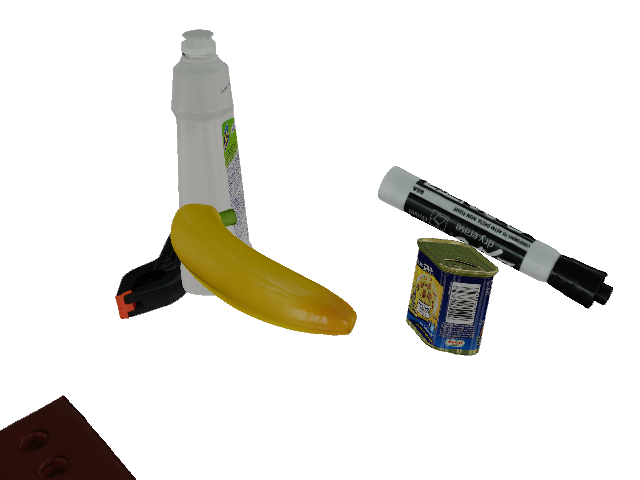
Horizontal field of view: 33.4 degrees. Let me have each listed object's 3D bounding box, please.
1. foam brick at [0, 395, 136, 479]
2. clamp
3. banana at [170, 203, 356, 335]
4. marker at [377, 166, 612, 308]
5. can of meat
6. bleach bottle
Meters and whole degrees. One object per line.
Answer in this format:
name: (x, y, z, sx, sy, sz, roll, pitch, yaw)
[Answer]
foam brick: (-0.122, 0.125, 0.512, 0.052, 0.051, 0.078, -29, 42, -27)
clamp: (-0.158, 0.036, 1.202, 0.120, 0.039, 0.171, -2, 29, 30)
banana: (-0.050, 0.012, 0.677, 0.069, 0.037, 0.198, -10, 26, -24)
marker: (0.083, -0.001, 0.513, 0.121, 0.020, 0.020, 29, 9, 18)
can of meat: (0.122, 0.052, 1.013, 0.057, 0.084, 0.102, 5, 15, -15)
bleach bottle: (-0.106, -0.077, 1.017, 0.068, 0.251, 0.102, 0, 28, 4)
